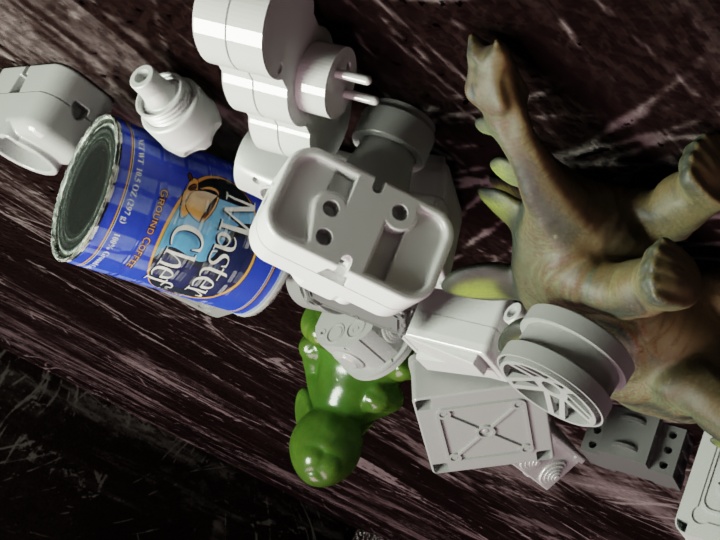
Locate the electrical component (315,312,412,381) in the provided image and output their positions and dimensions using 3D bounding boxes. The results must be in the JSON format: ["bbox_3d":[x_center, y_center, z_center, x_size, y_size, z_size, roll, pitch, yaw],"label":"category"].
[{"bbox_3d":[0.006,0.048,0.908,0.080,0.080,0.051,4,150,47],"label":"electrical component"}]

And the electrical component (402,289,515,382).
[{"bbox_3d":[0.075,0.047,0.844,0.096,0.061,0.061,12,160,32],"label":"electrical component"}]

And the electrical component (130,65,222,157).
[{"bbox_3d":[-0.118,-0.102,0.669,0.043,0.043,0.062,12,159,33],"label":"electrical component"}]

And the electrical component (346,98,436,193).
[{"bbox_3d":[0.014,-0.062,0.600,0.045,0.055,0.045,21,163,7],"label":"electrical component"}]

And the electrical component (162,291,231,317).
[{"bbox_3d":[-0.137,-0.002,0.975,0.078,0.057,0.113,29,162,-18],"label":"electrical component"}]

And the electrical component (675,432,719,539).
[{"bbox_3d":[0.302,0.171,0.836,0.078,0.113,0.057,10,156,37],"label":"electrical component"}]

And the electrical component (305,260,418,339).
[{"bbox_3d":[0.000,0.000,0.797,0.096,0.061,0.061,21,163,9],"label":"electrical component"}]

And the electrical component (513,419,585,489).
[{"bbox_3d":[0.154,0.152,1.017,0.100,0.048,0.099,40,-171,-44],"label":"electrical component"}]

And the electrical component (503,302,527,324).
[{"bbox_3d":[0.134,0.048,0.803,0.062,0.048,0.048,39,158,-24],"label":"electrical component"}]

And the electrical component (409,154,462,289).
[{"bbox_3d":[0.027,-0.031,0.664,0.062,0.061,0.096,9,164,15],"label":"electrical component"}]

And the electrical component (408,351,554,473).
[{"bbox_3d":[0.103,0.114,0.903,0.109,0.056,0.108,-9,134,8],"label":"electrical component"}]

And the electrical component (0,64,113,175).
[{"bbox_3d":[-0.231,-0.107,0.773,0.095,0.059,0.054,7,157,43],"label":"electrical component"}]

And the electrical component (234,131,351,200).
[{"bbox_3d":[-0.034,-0.054,0.704,0.077,0.044,0.079,18,163,16],"label":"electrical component"}]

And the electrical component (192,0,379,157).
[{"bbox_3d":[-0.026,-0.098,0.545,0.074,0.052,0.138,17,162,19],"label":"electrical component"}]

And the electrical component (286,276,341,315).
[{"bbox_3d":[-0.028,0.008,0.872,0.055,0.055,0.047,32,165,-27],"label":"electrical component"}]

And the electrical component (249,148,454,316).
[{"bbox_3d":[-0.007,-0.017,0.568,0.095,0.053,0.059,26,162,-9],"label":"electrical component"}]
